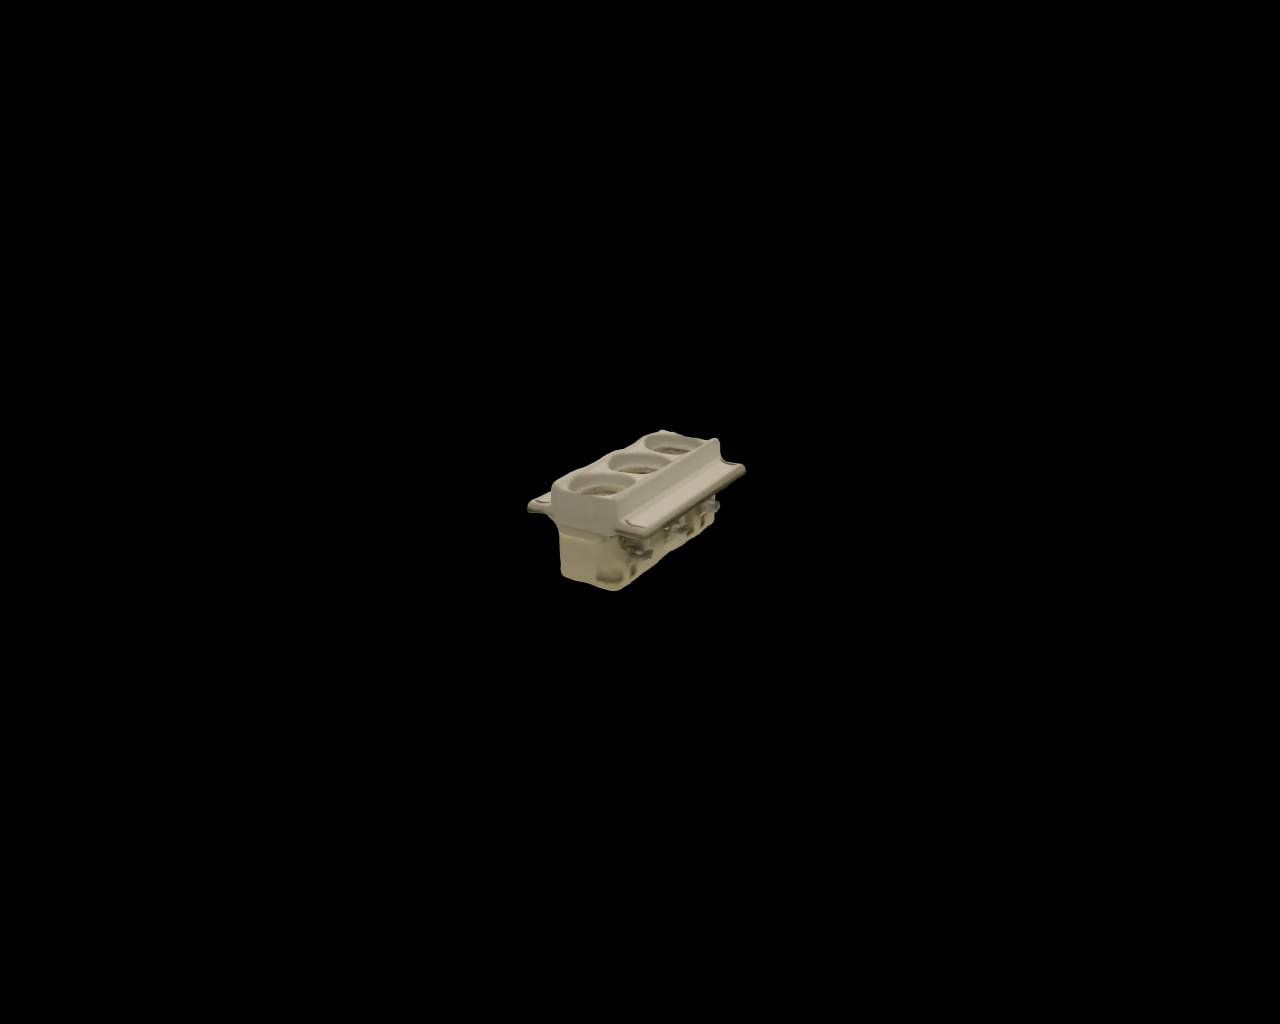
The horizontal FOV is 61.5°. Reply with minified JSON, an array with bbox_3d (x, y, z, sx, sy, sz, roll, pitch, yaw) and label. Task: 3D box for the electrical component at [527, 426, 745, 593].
[{"bbox_3d":[0.001,-0.003,0.650,0.079,0.063,0.121,13,26,29],"label":"electrical component"}]
